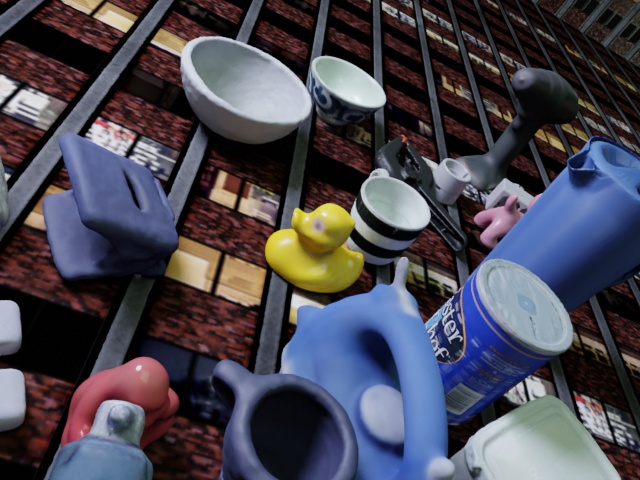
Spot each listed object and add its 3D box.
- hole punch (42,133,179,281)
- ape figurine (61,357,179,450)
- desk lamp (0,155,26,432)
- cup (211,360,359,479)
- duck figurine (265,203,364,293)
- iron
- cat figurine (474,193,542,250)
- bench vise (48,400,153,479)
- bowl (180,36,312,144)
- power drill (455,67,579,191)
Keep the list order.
[{"bbox_3d":[-0.173,-0.030,0.489,0.101,0.091,0.108,-3,52,-39],"label":"hole punch"},{"bbox_3d":[-0.126,0.111,0.375,0.078,0.092,0.076,-3,51,-38],"label":"ape figurine"},{"bbox_3d":[-0.249,0.015,0.286,0.204,0.213,0.117,2,48,-35],"label":"desk lamp"},{"bbox_3d":[-0.043,0.146,0.398,0.117,0.095,0.092,43,38,10],"label":"cup"},{"bbox_3d":[0.005,0.002,0.592,0.105,0.086,0.077,22,40,-17],"label":"duck figurine"},{"bbox_3d":[0.052,0.142,0.435,0.119,0.141,0.258,14,42,-25],"label":"iron"},{"bbox_3d":[0.308,-0.035,0.831,0.128,0.117,0.067,14,42,-25],"label":"cat figurine"},{"bbox_3d":[-0.113,0.153,0.237,0.122,0.219,0.207,6,46,-32],"label":"bench vise"},{"bbox_3d":[-0.099,-0.172,0.707,0.168,0.074,0.167,21,40,-18],"label":"bowl"},{"bbox_3d":[0.315,-0.178,0.912,0.230,0.208,0.075,-14,58,-44],"label":"power drill"}]
